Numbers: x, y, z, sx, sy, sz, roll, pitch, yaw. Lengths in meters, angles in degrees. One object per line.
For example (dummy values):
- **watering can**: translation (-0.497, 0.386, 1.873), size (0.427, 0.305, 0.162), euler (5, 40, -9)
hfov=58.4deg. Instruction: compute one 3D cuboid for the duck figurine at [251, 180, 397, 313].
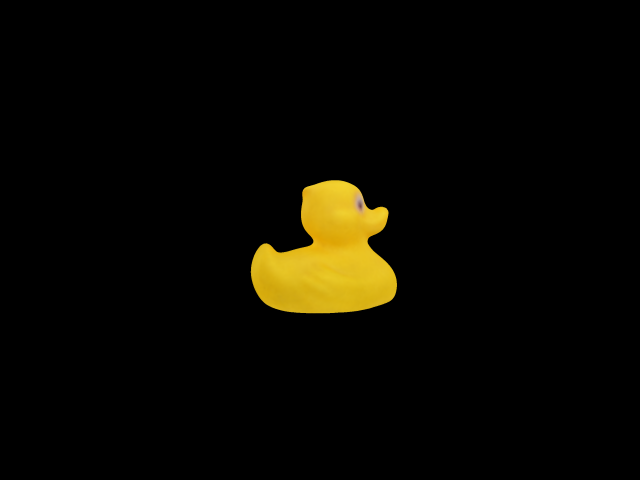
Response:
- **duck figurine**: translation (0.004, 0.001, 0.400), size (0.105, 0.086, 0.077), euler (-3, 11, -16)
